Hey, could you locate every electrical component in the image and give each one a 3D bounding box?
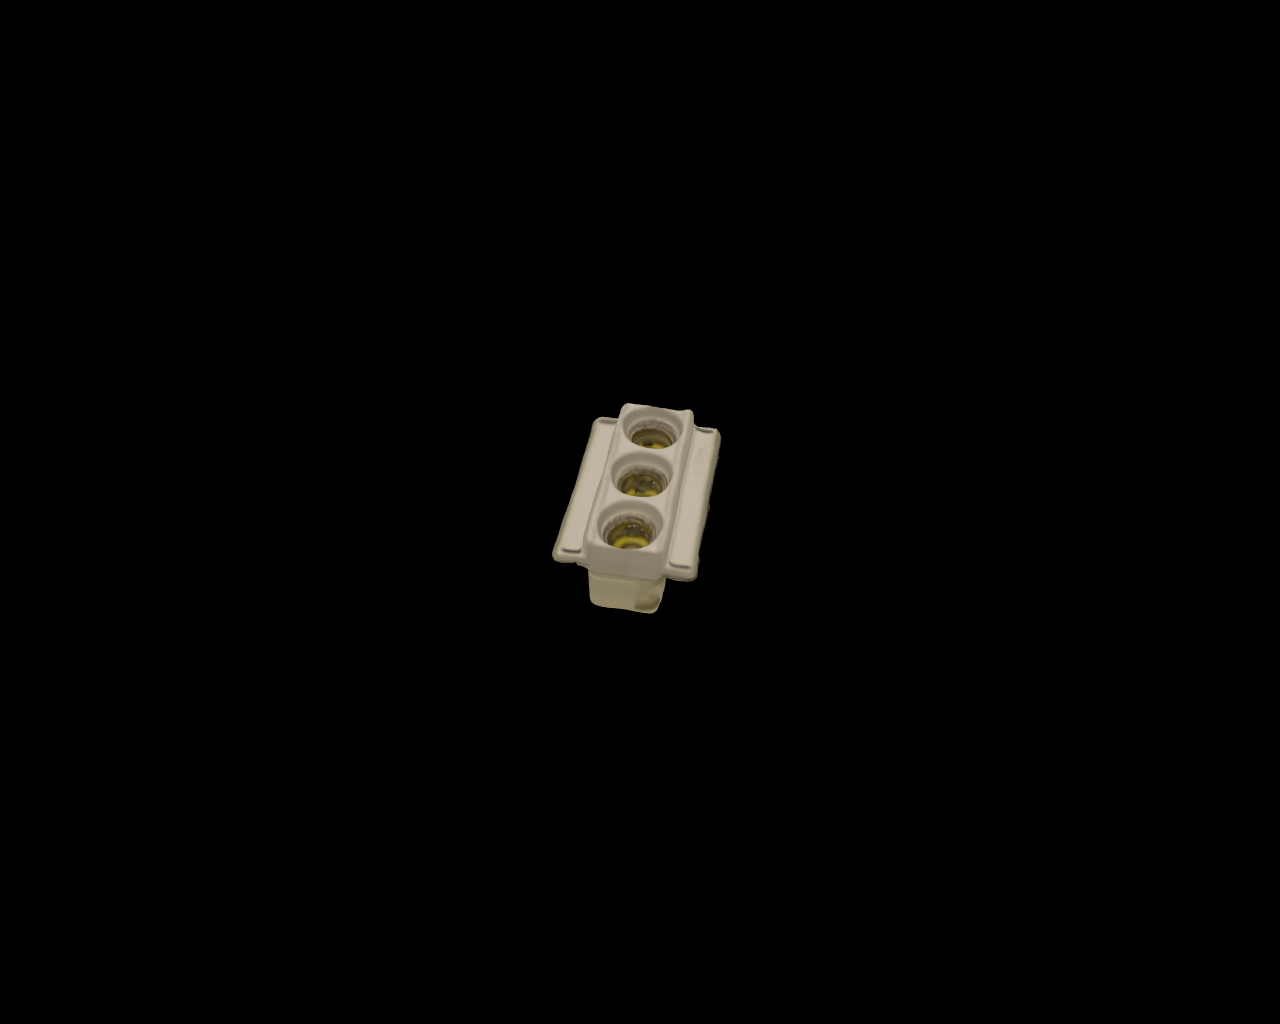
[{"bbox_3d":[0.001,-0.003,0.650,0.079,0.121,0.063,7,-43,7],"label":"electrical component"}]
